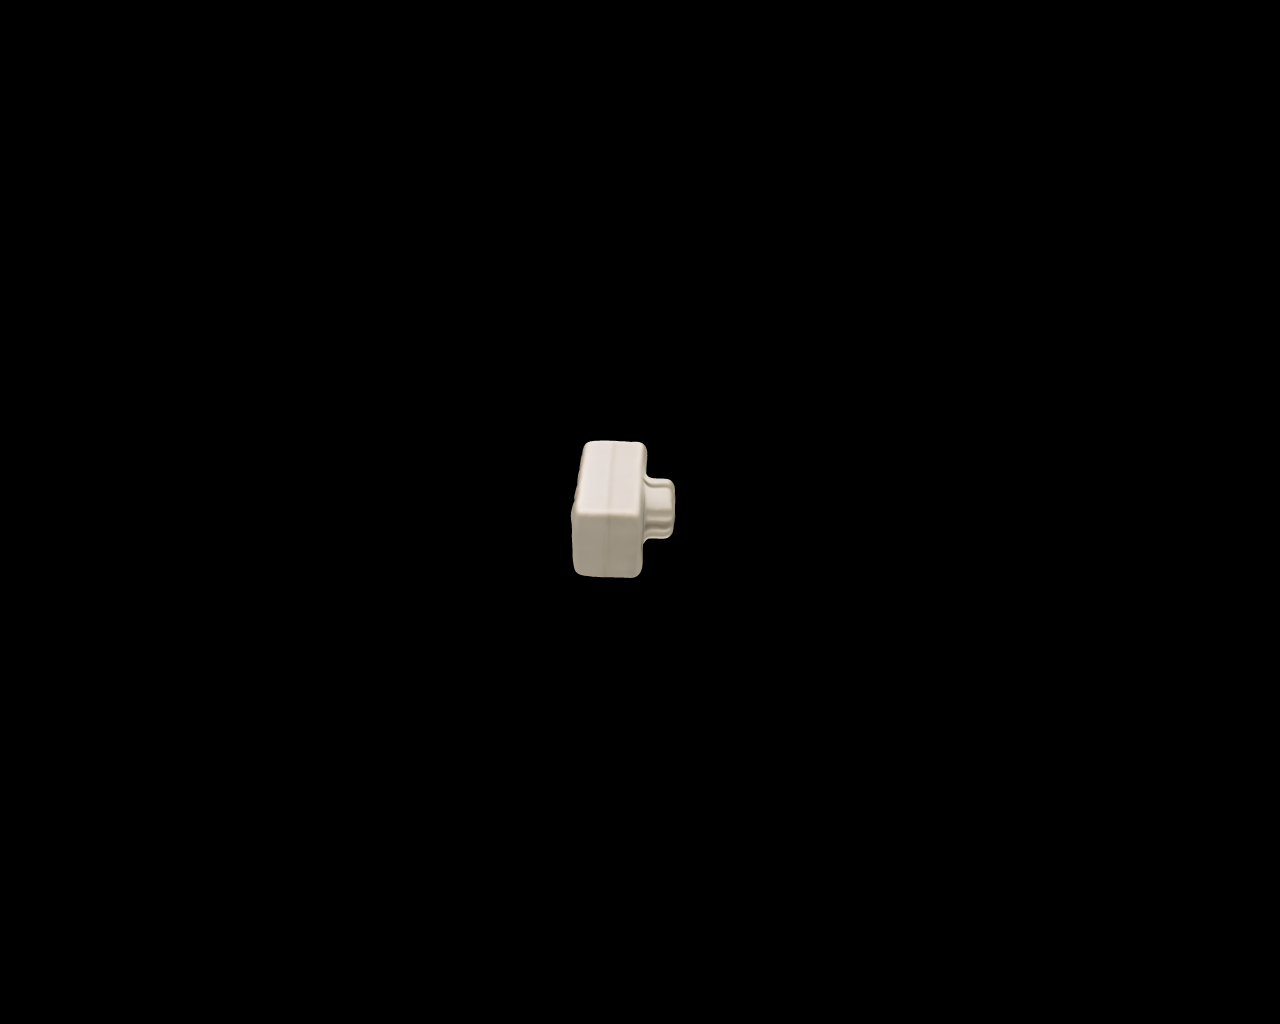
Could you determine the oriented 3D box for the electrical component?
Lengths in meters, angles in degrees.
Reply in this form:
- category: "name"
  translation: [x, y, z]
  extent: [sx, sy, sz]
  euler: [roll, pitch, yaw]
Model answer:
- category: "electrical component"
  translation: [0.001, -0.003, 0.650]
  extent: [0.076, 0.047, 0.083]
  euler: [1, 35, 2]
